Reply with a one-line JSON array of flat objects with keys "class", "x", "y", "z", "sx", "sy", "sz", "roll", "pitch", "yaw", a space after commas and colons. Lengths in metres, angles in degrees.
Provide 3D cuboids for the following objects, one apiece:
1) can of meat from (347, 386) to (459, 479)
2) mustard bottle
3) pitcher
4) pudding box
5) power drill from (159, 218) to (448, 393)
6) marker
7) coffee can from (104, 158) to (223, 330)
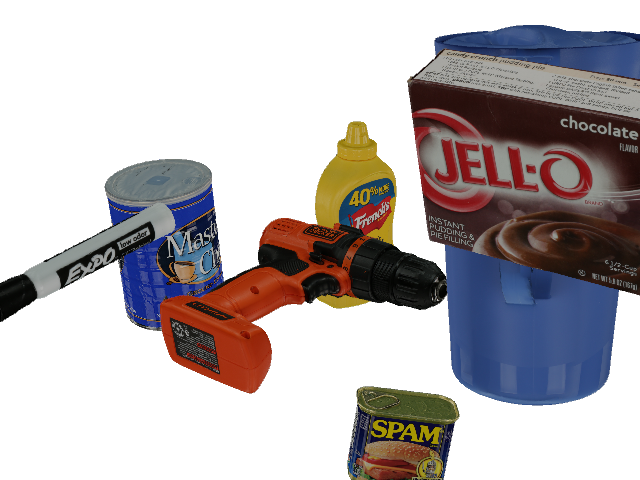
[{"class": "can of meat", "x": 0.080, "y": 0.199, "z": 1.066, "sx": 0.102, "sy": 0.084, "sz": 0.057, "roll": 8, "pitch": 17, "yaw": -4}, {"class": "mustard bottle", "x": 0.038, "y": -0.030, "z": 1.115, "sx": 0.096, "sy": 0.192, "sz": 0.058, "roll": -18, "pitch": 28, "yaw": -35}, {"class": "pitcher", "x": 0.139, "y": -0.017, "z": 0.701, "sx": 0.149, "sy": 0.243, "sz": 0.145, "roll": -10, "pitch": 17, "yaw": -27}, {"class": "pudding box", "x": 0.098, "y": -0.032, "z": 0.475, "sx": 0.114, "sy": 0.090, "sz": 0.039, "roll": 14, "pitch": 44, "yaw": 31}, {"class": "power drill", "x": -0.017, "y": 0.048, "z": 0.843, "sx": 0.185, "sy": 0.057, "sz": 0.187, "roll": 14, "pitch": 32, "yaw": 39}, {"class": "marker", "x": -0.131, "y": 0.011, "z": 0.582, "sx": 0.120, "sy": 0.020, "sz": 0.020, "roll": -31, "pitch": 19, "yaw": -36}, {"class": "coffee can", "x": -0.150, "y": 0.003, "z": 1.050, "sx": 0.103, "sy": 0.140, "sz": 0.103, "roll": -4, "pitch": 26, "yaw": 2}]
